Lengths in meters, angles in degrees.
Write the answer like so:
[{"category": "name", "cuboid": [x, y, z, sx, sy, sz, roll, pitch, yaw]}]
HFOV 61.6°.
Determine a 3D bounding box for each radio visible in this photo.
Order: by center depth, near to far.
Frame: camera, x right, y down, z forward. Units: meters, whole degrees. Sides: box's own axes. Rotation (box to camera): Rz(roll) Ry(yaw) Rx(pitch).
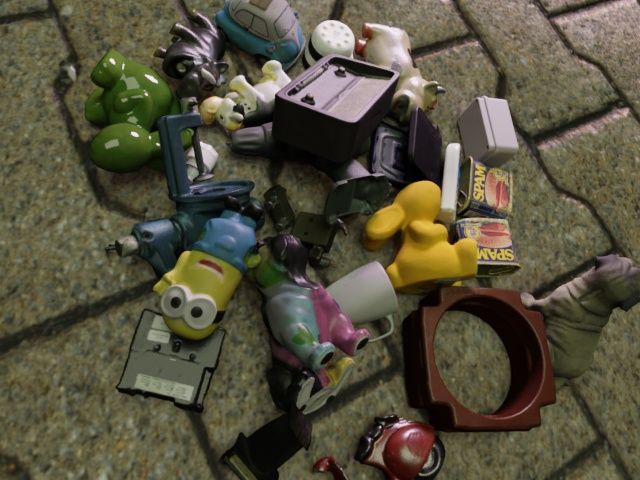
[{"category": "radio", "cuboid": [0.026, -0.210, 0.826, 0.131, 0.073, 0.229, 22, 38, 12]}]

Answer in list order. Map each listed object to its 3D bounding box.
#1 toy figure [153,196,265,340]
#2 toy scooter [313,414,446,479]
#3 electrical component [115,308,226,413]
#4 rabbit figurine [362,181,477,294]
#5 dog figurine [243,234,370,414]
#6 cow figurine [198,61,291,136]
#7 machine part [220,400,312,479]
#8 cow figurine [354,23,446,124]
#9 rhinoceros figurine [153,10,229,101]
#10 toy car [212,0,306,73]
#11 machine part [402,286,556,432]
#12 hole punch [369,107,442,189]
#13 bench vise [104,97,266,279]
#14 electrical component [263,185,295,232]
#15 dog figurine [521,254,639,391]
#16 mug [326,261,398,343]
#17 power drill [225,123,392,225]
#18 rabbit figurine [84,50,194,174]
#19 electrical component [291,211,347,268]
[{"category": "toy figure", "cuboid": [-0.129, 0.038, 0.670, 0.082, 0.089, 0.180, 15, 68, 25]}, {"category": "toy scooter", "cuboid": [0.071, 0.298, 0.701, 0.135, 0.075, 0.184, 38, 69, 3]}, {"category": "electrical component", "cuboid": [-0.187, 0.146, 0.701, 0.115, 0.058, 0.134, 19, 65, -9]}, {"category": "rabbit figurine", "cuboid": [0.147, -0.007, 0.827, 0.162, 0.121, 0.173, -2, 74, 2]}, {"category": "dog figurine", "cuboid": [-0.046, 0.101, 0.726, 0.108, 0.191, 0.219, -10, 46, -42]}, {"category": "cow figurine", "cuboid": [-0.110, -0.211, 0.864, 0.167, 0.068, 0.098, -36, 86, -25]}, {"category": "machine part", "cuboid": [-0.061, 0.258, 0.659, 0.084, 0.139, 0.039, 47, 25, 10]}, {"category": "cow figurine", "cuboid": [0.142, -0.292, 0.957, 0.127, 0.085, 0.195, -6, 69, -12]}, {"category": "rhinoceros figurine", "cuboid": [-0.196, -0.282, 0.844, 0.112, 0.073, 0.190, 37, 34, -26]}, {"category": "toy car", "cuboid": [-0.097, -0.371, 0.912, 0.162, 0.103, 0.109, 32, 63, -3]}, {"category": "machine part", "cuboid": [0.227, 0.175, 0.785, 0.201, 0.087, 0.201, 3, 67, -12]}, {"category": "hole punch", "cuboid": [0.146, -0.143, 0.899, 0.115, 0.092, 0.142, 33, 55, -46]}, {"category": "bench vise", "cuboid": [-0.182, -0.068, 0.731, 0.224, 0.129, 0.240, -14, 107, -27]}, {"category": "electrical component", "cuboid": [-0.060, -0.049, 0.812, 0.021, 0.094, 0.063, -21, 105, 15]}, {"category": "dog figurine", "cuboid": [0.393, 0.126, 0.792, 0.121, 0.190, 0.172, -1, 70, -15]}, {"category": "mug", "cuboid": [0.053, 0.098, 0.778, 0.107, 0.081, 0.109, -20, 82, -7]}, {"category": "power drill", "cuboid": [-0.005, -0.114, 0.820, 0.232, 0.085, 0.207, -12, 40, -26]}, {"category": "rabbit figurine", "cuboid": [-0.269, -0.154, 0.772, 0.159, 0.121, 0.170, 24, 47, -28]}, {"category": "electrical component", "cuboid": [-0.002, -0.004, 0.821, 0.078, 0.045, 0.102, 5, 62, 17]}]
